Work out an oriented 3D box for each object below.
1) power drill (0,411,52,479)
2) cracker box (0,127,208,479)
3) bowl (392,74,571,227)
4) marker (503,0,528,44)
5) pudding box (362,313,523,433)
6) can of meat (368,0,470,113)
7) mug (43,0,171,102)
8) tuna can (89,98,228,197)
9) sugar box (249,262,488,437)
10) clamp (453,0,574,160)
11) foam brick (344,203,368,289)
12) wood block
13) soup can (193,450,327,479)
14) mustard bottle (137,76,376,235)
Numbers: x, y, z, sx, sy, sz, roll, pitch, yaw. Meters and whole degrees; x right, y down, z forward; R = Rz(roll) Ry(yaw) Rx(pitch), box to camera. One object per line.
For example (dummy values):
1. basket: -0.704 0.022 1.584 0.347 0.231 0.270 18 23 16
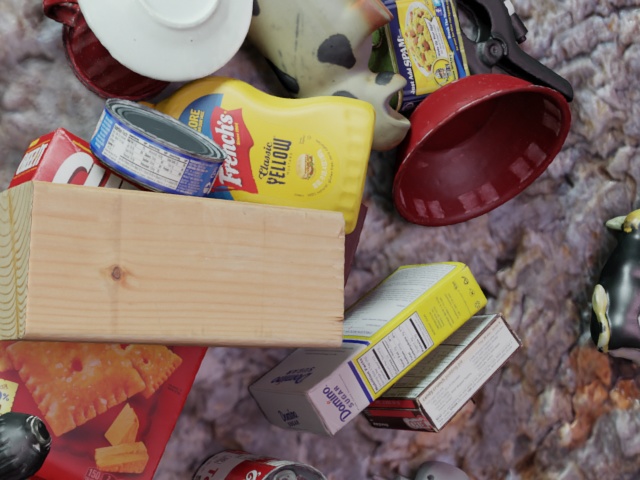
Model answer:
1. power drill: -0.205 0.207 0.647 0.184 0.057 0.187 -27 105 13
2. cracker box: -0.160 0.057 0.722 0.164 0.072 0.213 31 70 -26
3. bowl: 0.122 -0.083 0.876 0.161 0.162 0.055 -6 53 -31
4. marker: 0.153 -0.230 0.964 0.020 0.020 0.121 -42 107 -27
5. pudding box: 0.094 0.106 0.859 0.113 0.090 0.039 -42 106 -27
6. can of meat: 0.072 -0.156 0.888 0.083 0.058 0.102 -15 95 -33
7. mug: -0.135 -0.153 0.749 0.117 0.082 0.093 17 77 -29
8. tuna can: -0.106 -0.059 0.698 0.086 0.086 0.034 20 104 -28
9. sugar box: 0.038 0.082 0.827 0.176 0.093 0.048 -39 105 -27
10. clamp: 0.156 -0.165 0.948 0.120 0.039 0.171 -29 104 -27
11. foam brick: -0.005 0.001 0.832 0.053 0.051 0.078 26 74 -28
12. wood block: -0.094 0.021 0.671 0.205 0.090 0.091 5 82 -31
13. soup can: -0.043 0.188 0.763 0.068 0.102 0.068 3 85 -31
14. mustard bottle: -0.060 -0.067 0.768 0.191 0.058 0.096 11 106 2
